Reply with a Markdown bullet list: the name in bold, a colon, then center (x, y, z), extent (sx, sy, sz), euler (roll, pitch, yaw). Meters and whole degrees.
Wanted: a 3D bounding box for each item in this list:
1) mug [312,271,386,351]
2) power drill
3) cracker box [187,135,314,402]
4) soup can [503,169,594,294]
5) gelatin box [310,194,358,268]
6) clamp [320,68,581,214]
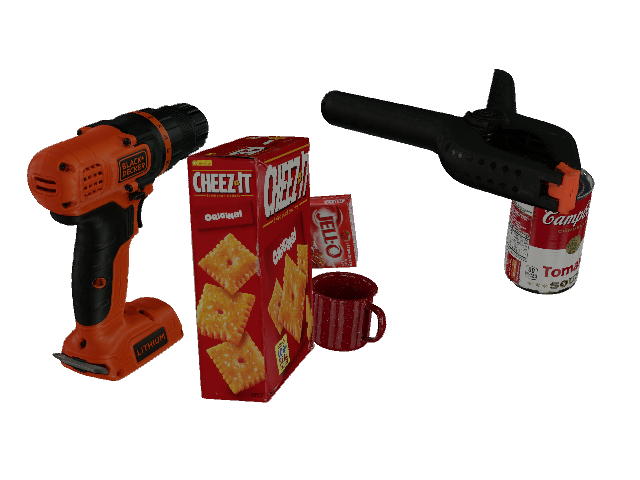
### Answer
- **mug**: center (0.039, 0.101, 1.447), extent (0.117, 0.081, 0.093), euler (18, 27, 30)
- **power drill**: center (-0.143, -0.003, 0.807), extent (0.057, 0.188, 0.184), euler (11, 23, 27)
- **cracker box**: center (-0.056, 0.019, 0.970), extent (0.072, 0.214, 0.164), euler (2, 12, 14)
- **soup can**: center (0.202, -0.011, 0.951), extent (0.068, 0.102, 0.068), euler (0, 34, 0)
- **gelatin box**: center (0.004, -0.010, 1.285), extent (0.073, 0.089, 0.030), euler (-2, 29, 10)
- **clamp**: center (0.103, -0.073, 0.748), extent (0.164, 0.036, 0.210), euler (-8, 29, -16)
